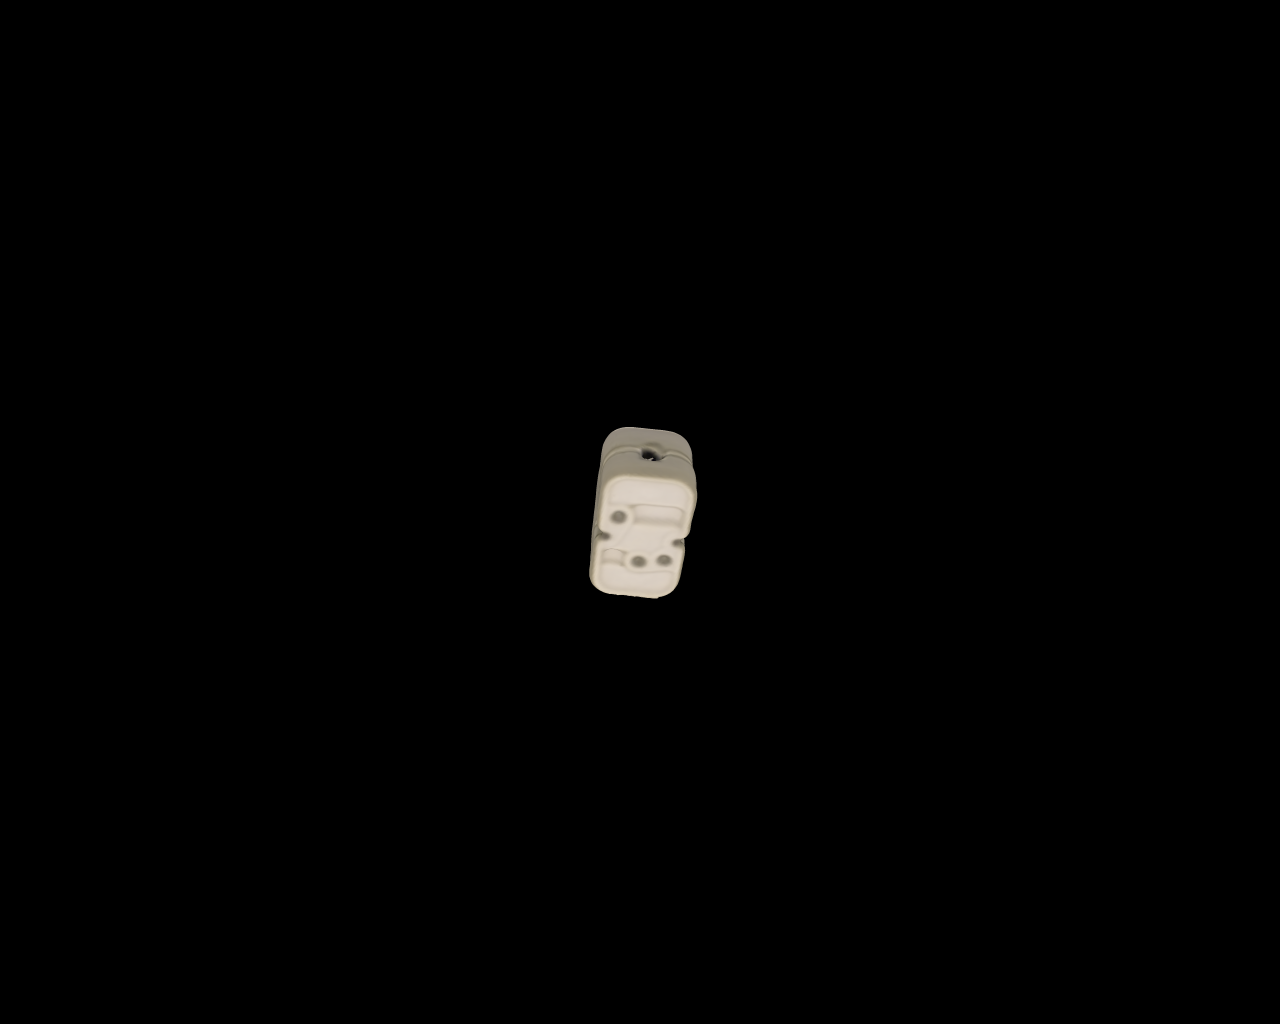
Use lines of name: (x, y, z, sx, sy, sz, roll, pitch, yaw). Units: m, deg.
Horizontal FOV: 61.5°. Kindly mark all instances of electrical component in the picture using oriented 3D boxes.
electrical component: (0.001, -0.003, 0.650, 0.054, 0.095, 0.059, 5, 40, -4)
